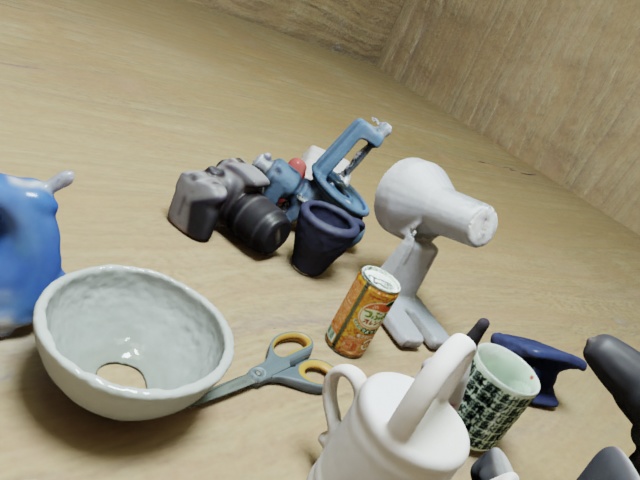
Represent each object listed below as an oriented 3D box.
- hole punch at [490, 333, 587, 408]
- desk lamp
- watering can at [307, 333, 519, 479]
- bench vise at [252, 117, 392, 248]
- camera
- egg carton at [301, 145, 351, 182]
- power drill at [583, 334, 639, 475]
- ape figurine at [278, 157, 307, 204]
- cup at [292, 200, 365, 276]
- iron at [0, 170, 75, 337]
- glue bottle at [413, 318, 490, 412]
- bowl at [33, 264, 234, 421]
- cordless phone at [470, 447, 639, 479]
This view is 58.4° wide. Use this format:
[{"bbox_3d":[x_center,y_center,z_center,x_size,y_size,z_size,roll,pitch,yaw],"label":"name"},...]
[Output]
[{"bbox_3d":[0.295,0.166,0.803,0.109,0.091,0.101,16,26,-22],"label":"hole punch"},{"bbox_3d":[0.149,0.011,0.816,0.118,0.213,0.202,9,30,-35],"label":"desk lamp"},{"bbox_3d":[0.078,0.160,0.467,0.172,0.194,0.101,29,24,5],"label":"watering can"},{"bbox_3d":[0.009,-0.101,0.892,0.208,0.219,0.121,11,28,-31],"label":"bench vise"},{"bbox_3d":[-0.113,-0.047,0.807,0.136,0.101,0.144,38,26,24],"label":"camera"},{"bbox_3d":[0.008,-0.129,1.132,0.107,0.069,0.150,23,24,-8],"label":"egg carton"},{"bbox_3d":[0.310,0.227,0.551,0.229,0.208,0.076,32,24,12],"label":"power drill"},{"bbox_3d":[-0.049,-0.098,0.985,0.077,0.092,0.076,36,26,20],"label":"ape figurine"},{"bbox_3d":[0.008,0.003,0.836,0.118,0.095,0.091,2,34,-43],"label":"cup"},{"bbox_3d":[-0.326,-0.003,0.453,0.259,0.141,0.118,0,35,-45],"label":"iron"},{"bbox_3d":[0.118,0.144,0.566,0.078,0.173,0.037,7,30,-37],"label":"glue bottle"},{"bbox_3d":[-0.164,0.098,0.495,0.168,0.074,0.167,22,24,-10],"label":"bowl"},{"bbox_3d":[0.189,0.219,0.471,0.094,0.185,0.147,21,24,-12],"label":"cordless phone"}]
